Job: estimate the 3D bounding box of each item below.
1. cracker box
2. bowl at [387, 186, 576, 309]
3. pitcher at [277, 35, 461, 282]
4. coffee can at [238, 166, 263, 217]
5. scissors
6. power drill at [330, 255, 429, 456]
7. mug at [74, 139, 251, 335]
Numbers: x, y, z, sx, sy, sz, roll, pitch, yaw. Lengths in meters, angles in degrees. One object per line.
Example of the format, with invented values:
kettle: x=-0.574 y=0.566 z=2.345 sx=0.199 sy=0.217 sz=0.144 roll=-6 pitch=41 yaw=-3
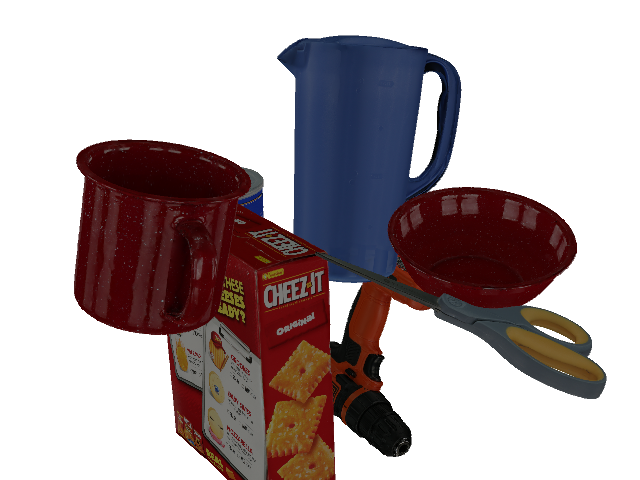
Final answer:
cracker box: x=-0.059 y=0.089 z=0.856 sx=0.072 sy=0.214 sz=0.164 roll=-15 pitch=25 yaw=-31
bowl: x=0.137 y=0.016 z=0.928 sx=0.162 sy=0.055 sz=0.162 roll=1 pitch=33 yaw=-1
pitcher: x=0.044 y=-0.085 z=1.088 sx=0.149 sy=0.243 sz=0.144 roll=12 pitch=15 yaw=32
coffee can: x=-0.110 y=0.001 z=1.149 sx=0.103 sy=0.140 sz=0.103 roll=-1 pitch=22 yaw=0
scissors: x=0.100 y=0.044 z=0.714 sx=0.202 sy=0.016 sz=0.096 roll=29 pitch=25 yaw=18
power drill: x=0.065 y=0.117 z=1.157 sx=0.057 sy=0.188 sz=0.185 roll=13 pitch=17 yaw=-40
mug: x=-0.083 y=0.003 z=0.570 sx=0.093 sy=0.081 sz=0.117 roll=-3 pitch=25 yaw=-32
